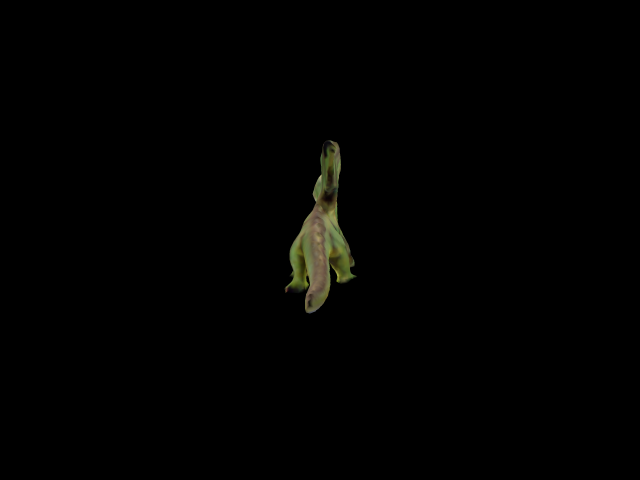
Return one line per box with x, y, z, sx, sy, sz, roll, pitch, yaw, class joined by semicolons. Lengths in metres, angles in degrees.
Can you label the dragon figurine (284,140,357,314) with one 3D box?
0.003;-0.043;0.850;0.122;0.242;0.412;0;7;0;dragon figurine
